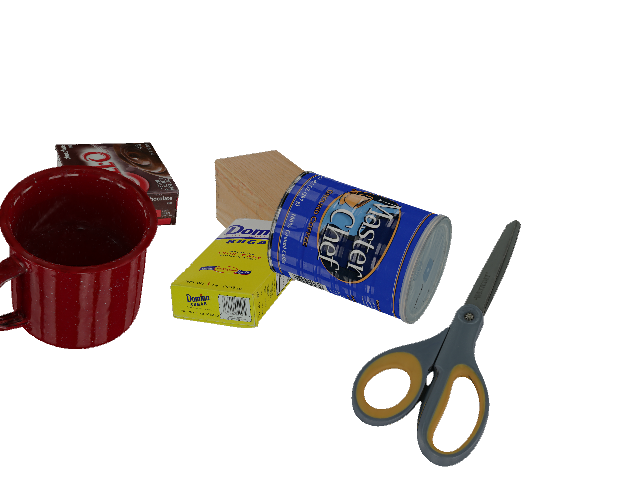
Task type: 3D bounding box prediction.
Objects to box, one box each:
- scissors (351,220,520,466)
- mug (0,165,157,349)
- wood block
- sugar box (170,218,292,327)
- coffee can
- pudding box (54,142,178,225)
[{"bbox_3d":[0.079,0.057,0.713,0.096,0.201,0.016,7,-39,9],"label":"scissors"},{"bbox_3d":[-0.159,0.019,0.659,0.093,0.082,0.117,38,49,23],"label":"mug"},{"bbox_3d":[-0.053,-0.035,1.324,0.090,0.090,0.206,-11,26,-24],"label":"wood block"},{"bbox_3d":[-0.080,0.030,1.138,0.093,0.048,0.176,7,28,17],"label":"sugar box"},{"bbox_3d":[0.037,0.005,0.981,0.140,0.103,0.102,20,7,20],"label":"coffee can"},{"bbox_3d":[-0.183,-0.050,0.949,0.089,0.039,0.114,-3,26,-22],"label":"pudding box"}]
